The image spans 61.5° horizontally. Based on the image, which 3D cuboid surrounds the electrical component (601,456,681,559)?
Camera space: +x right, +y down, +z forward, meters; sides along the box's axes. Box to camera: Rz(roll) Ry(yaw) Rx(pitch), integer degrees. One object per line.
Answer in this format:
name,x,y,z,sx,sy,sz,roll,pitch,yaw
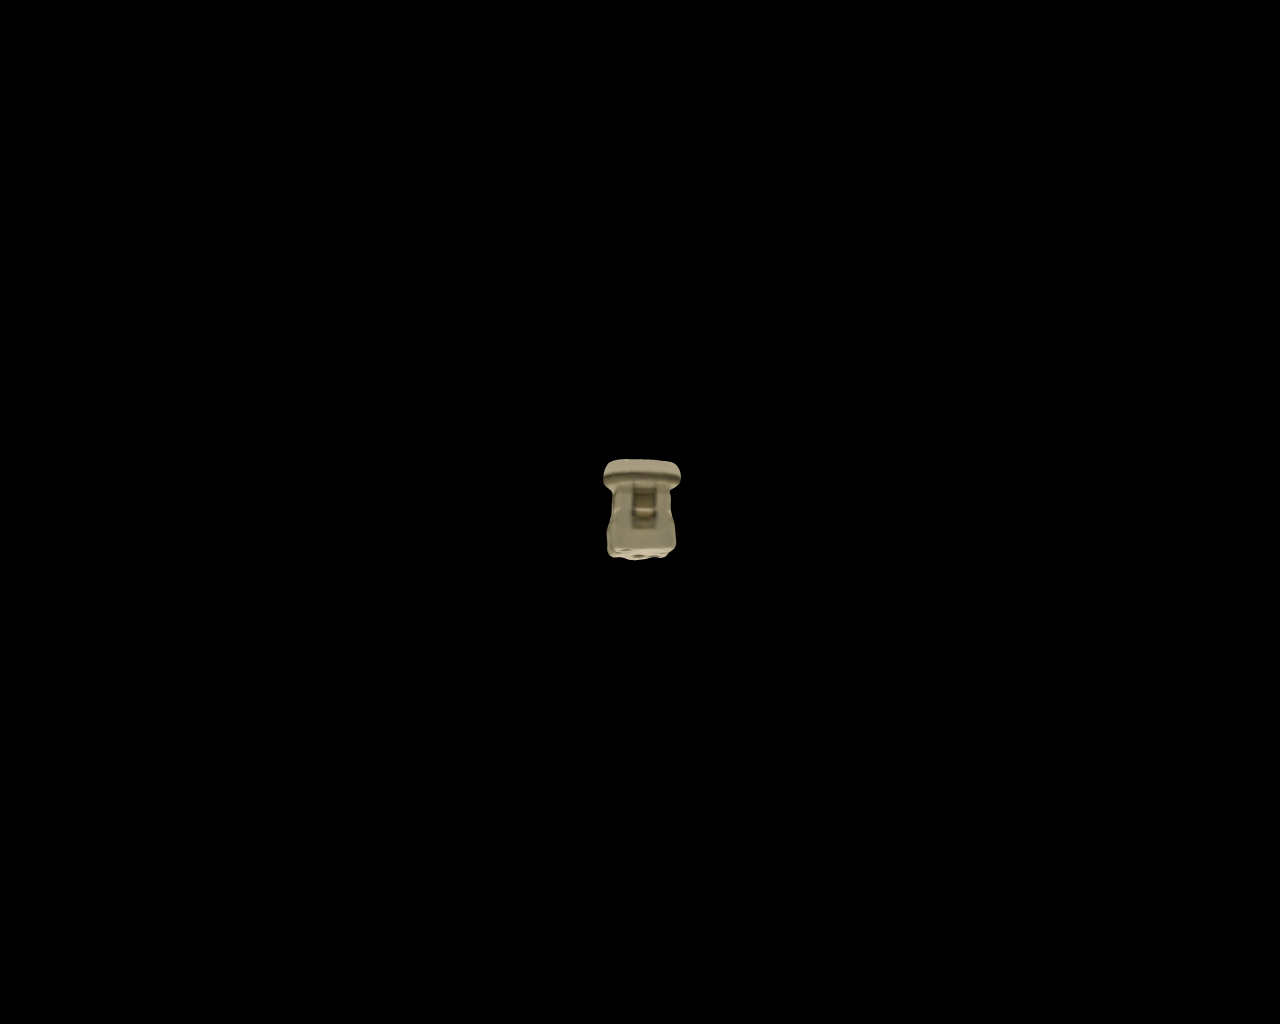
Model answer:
electrical component,0.001,-0.003,0.650,0.048,0.055,0.066,1,-9,-7
